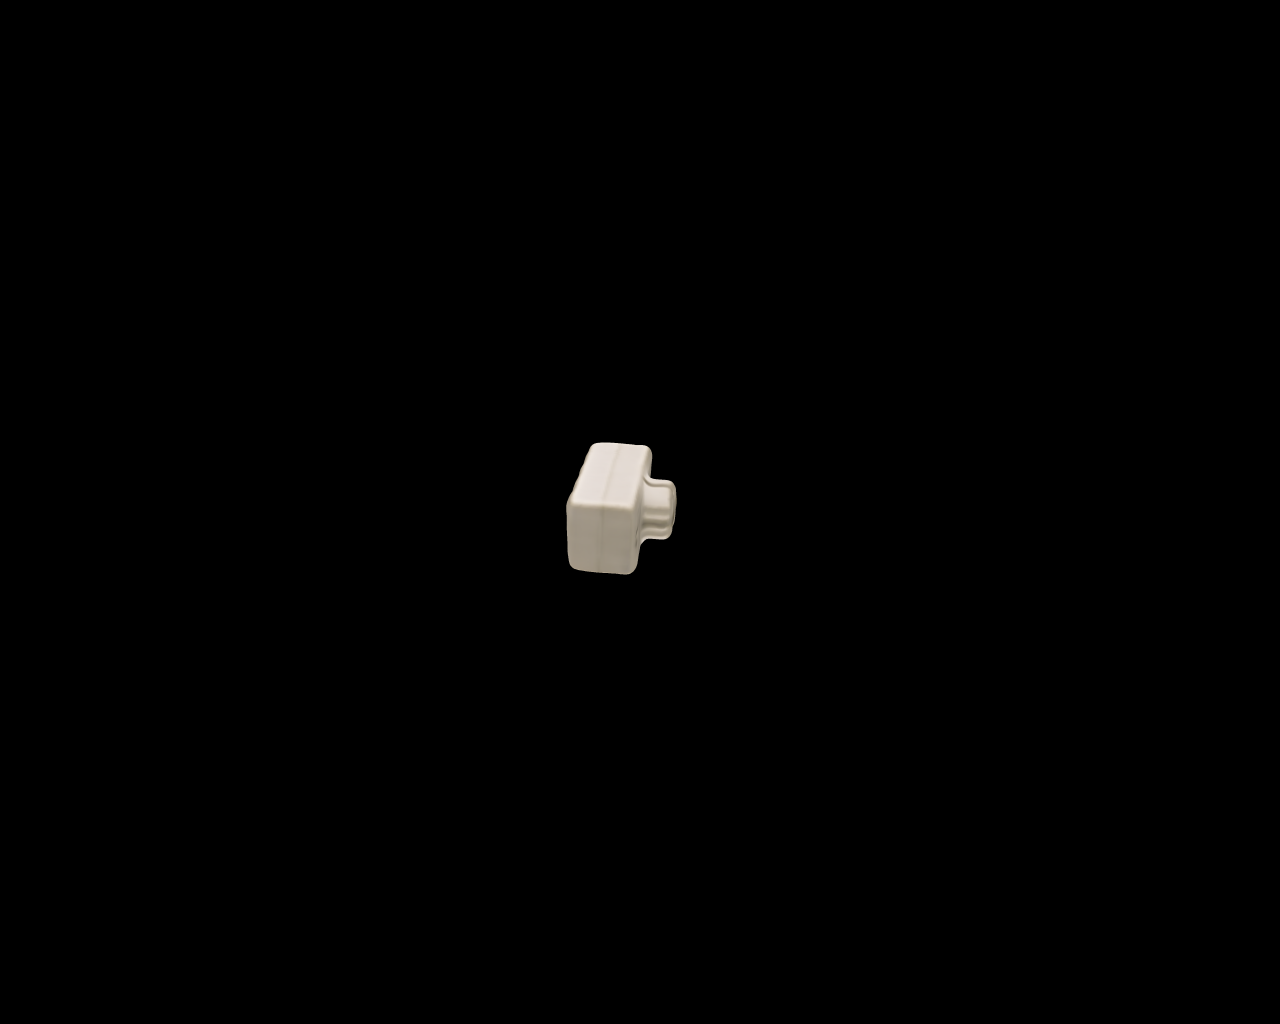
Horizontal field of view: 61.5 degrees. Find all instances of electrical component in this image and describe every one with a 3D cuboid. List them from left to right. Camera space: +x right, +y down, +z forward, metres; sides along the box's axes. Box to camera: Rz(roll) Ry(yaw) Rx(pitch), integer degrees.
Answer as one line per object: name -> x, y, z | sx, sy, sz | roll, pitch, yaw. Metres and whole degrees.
electrical component -> 0.001, -0.003, 0.650 | 0.076, 0.047, 0.083 | 4, 30, 7
